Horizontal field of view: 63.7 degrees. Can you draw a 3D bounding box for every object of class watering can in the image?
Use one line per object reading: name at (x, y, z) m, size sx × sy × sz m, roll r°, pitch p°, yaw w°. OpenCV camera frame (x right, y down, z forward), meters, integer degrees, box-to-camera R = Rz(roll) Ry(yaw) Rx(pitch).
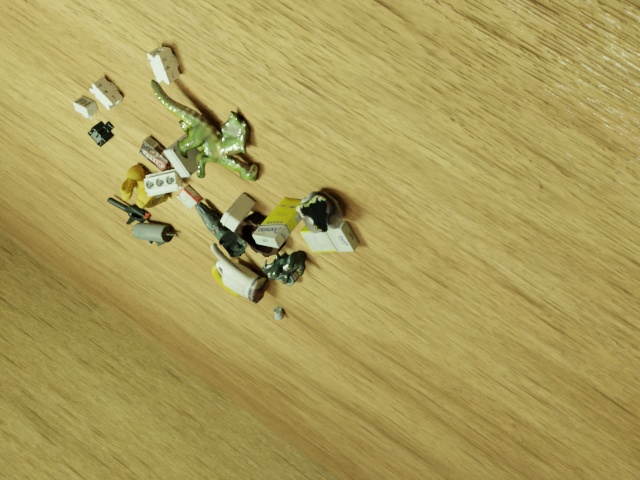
watering can at (-0.320, 0.138, 2.021) m, size 0.225 × 0.105 × 0.340 m, roll 27°, pitch 157°, yaw 15°

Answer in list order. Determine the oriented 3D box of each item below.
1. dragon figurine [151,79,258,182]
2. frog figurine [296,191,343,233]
dragon figurine at (-0.317, -0.327, 1.548) m, size 0.241 × 0.125 × 0.403 m, roll -12°, pitch 125°, yaw 27°
frog figurine at (0.005, -0.077, 1.536) m, size 0.138 × 0.123 × 0.159 m, roll 20°, pitch 178°, yaw 11°
